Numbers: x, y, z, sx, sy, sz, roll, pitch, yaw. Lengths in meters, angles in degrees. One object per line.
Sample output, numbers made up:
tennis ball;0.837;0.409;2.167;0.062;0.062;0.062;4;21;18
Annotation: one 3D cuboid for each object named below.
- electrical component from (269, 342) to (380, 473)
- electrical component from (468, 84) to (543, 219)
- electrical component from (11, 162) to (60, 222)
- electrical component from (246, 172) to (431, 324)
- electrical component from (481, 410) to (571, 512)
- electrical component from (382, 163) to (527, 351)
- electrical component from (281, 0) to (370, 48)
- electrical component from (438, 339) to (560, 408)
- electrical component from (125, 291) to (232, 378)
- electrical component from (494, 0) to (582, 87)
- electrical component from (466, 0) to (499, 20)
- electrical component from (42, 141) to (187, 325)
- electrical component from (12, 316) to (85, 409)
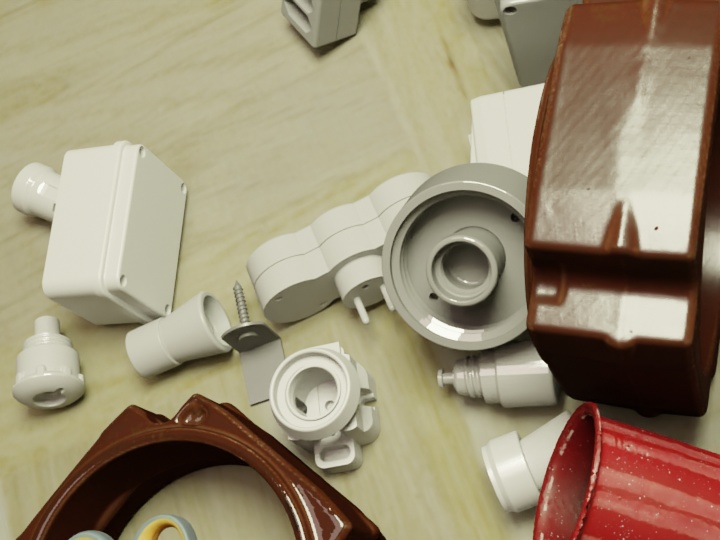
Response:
electrical component;-0.022;0.081;0.667;0.058;0.057;0.078;-12;66;13
electrical component;0.102;-0.059;0.681;0.061;0.061;0.096;-10;66;14
electrical component;-0.229;-0.054;0.800;0.046;0.040;0.040;23;77;18
electrical component;0.000;0.000;0.695;0.138;0.052;0.073;-27;63;6
electrical component;0.103;0.111;0.621;0.055;0.045;0.045;-22;64;9
electrical component;0.064;-0.005;0.624;0.108;0.060;0.108;4;103;16
electrical component;-0.012;-0.210;0.782;0.077;0.065;0.047;-25;59;-26
electrical component;0.086;0.063;0.649;0.078;0.040;0.040;-6;67;16
electrical component;-0.124;0.046;0.724;0.065;0.044;0.044;-24;63;13
electrical component;0.132;-0.164;0.685;0.078;0.113;0.057;-6;64;16
electrical component;0.118;-0.208;0.738;0.095;0.059;0.053;-4;68;17
electrical component;-0.167;-0.024;0.746;0.057;0.078;0.113;-4;68;20
electrical component;-0.217;0.062;0.746;0.048;0.048;0.062;-19;58;10
